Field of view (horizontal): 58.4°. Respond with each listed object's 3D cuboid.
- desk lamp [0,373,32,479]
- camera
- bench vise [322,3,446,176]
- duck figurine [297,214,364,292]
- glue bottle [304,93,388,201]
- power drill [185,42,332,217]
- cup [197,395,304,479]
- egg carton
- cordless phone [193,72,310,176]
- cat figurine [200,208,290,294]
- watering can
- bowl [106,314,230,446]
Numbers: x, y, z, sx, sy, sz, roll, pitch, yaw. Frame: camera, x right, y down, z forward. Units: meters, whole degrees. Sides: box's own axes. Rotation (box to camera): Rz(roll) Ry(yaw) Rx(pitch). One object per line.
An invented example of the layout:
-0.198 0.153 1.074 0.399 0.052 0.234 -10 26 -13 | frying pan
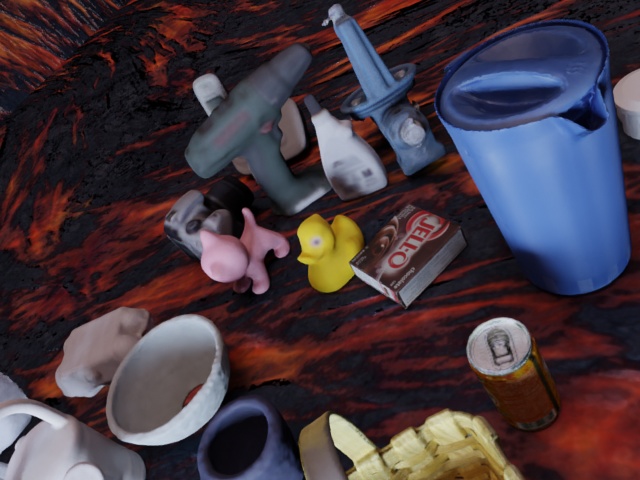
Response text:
-0.391 0.270 0.655 0.117 0.214 0.203 -15 43 24 | desk lamp
-0.160 -0.037 0.881 0.142 0.101 0.137 16 62 45 | camera
0.092 -0.210 0.772 0.121 0.220 0.206 -42 39 -7 | bench vise
0.007 0.003 0.729 0.077 0.086 0.105 3 53 38 | duck figurine
0.026 -0.129 0.777 0.078 0.174 0.037 -19 42 21 | glue bottle
-0.067 -0.143 0.832 0.229 0.209 0.075 -34 39 3 | power drill
-0.063 0.222 0.553 0.091 0.095 0.118 10 58 43 | cup
-0.302 0.161 0.813 0.150 0.070 0.107 -25 40 14 | egg carton
-0.113 -0.207 0.949 0.147 0.186 0.094 -20 42 20 | cordless phone
-0.112 0.015 0.780 0.067 0.118 0.128 -1 51 36 | cat figurine
-0.284 0.241 0.620 0.172 0.195 0.101 -15 43 24 | watering can
-0.170 0.178 0.694 0.167 0.075 0.167 -20 41 19 | bowl
